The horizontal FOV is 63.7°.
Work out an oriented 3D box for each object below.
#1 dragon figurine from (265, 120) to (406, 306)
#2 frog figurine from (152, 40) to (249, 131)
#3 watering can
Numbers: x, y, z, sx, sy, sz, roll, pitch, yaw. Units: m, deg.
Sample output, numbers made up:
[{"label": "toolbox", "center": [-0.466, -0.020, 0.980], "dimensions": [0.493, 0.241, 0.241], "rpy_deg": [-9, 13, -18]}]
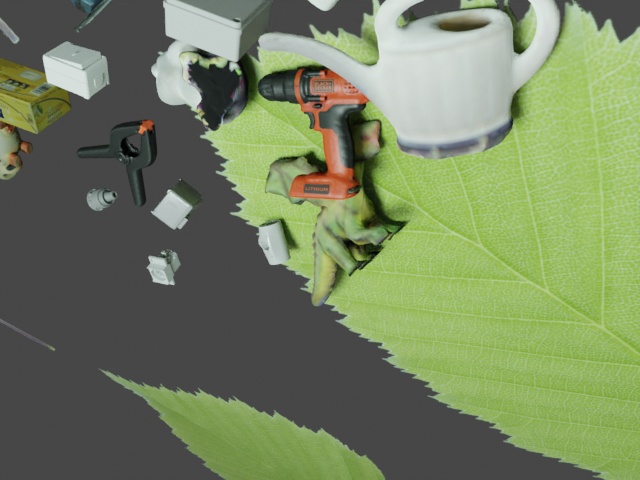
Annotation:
[{"label": "dragon figurine", "center": [0.003, -0.045, 0.900], "dimensions": [0.243, 0.124, 0.402], "rpy_deg": [46, 134, 5]}, {"label": "frog figurine", "center": [-0.185, -0.246, 0.796], "dimensions": [0.135, 0.123, 0.161], "rpy_deg": [51, 169, -35]}, {"label": "watering can", "center": [0.115, -0.204, 0.644], "dimensions": [0.347, 0.106, 0.219], "rpy_deg": [-8, 127, 11]}]
